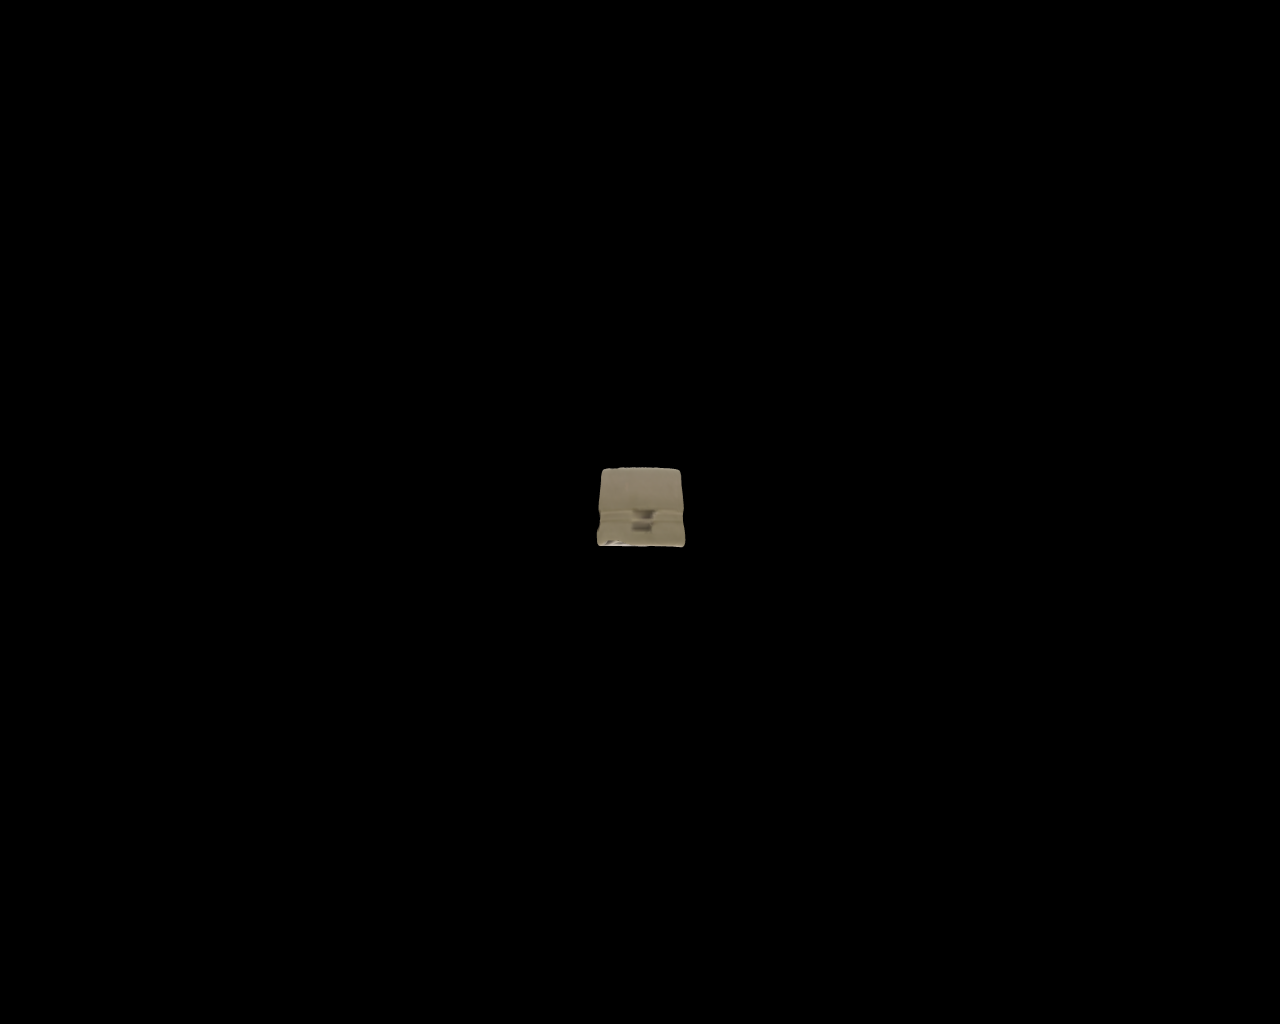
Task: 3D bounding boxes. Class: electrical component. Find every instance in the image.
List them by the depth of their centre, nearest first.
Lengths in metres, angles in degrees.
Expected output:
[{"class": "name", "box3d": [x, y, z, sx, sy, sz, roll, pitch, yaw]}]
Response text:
[{"class": "electrical component", "box3d": [0.001, -0.003, 0.650, 0.055, 0.047, 0.055, 0, -2, 0]}]
